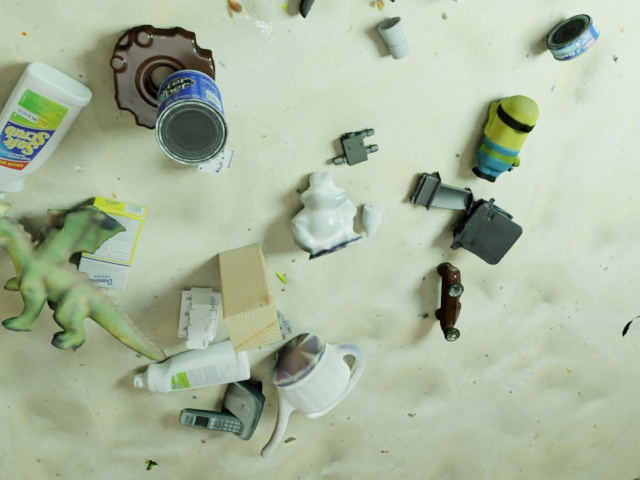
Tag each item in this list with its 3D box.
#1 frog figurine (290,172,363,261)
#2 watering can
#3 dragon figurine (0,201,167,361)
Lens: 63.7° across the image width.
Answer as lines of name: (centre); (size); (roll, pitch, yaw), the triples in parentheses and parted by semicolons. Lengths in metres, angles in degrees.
frog figurine: (0.003, -0.052, 1.026); (0.137, 0.122, 0.160); (-19, 87, 7)
watering can: (-0.045, 0.357, 1.215); (0.349, 0.105, 0.220); (-40, 124, -8)
dragon figurine: (-0.431, 0.057, 0.919); (0.408, 0.124, 0.240); (23, 107, -15)
